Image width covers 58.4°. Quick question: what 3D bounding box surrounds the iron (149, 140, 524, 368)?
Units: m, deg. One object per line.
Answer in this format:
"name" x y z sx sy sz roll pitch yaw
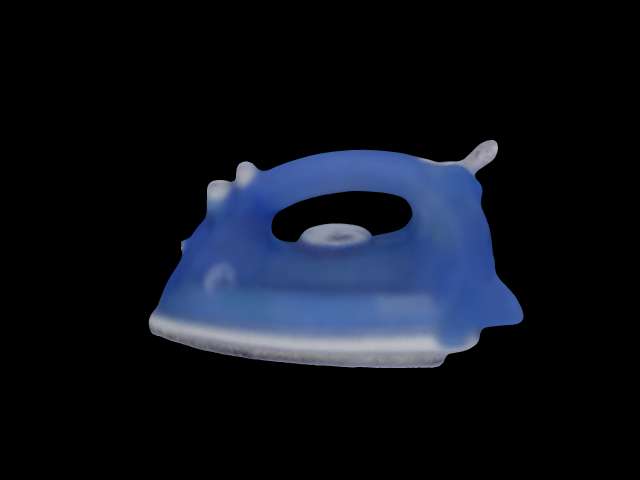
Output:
"iron" 0.004 0.001 0.400 0.258 0.141 0.118 0 15 0
